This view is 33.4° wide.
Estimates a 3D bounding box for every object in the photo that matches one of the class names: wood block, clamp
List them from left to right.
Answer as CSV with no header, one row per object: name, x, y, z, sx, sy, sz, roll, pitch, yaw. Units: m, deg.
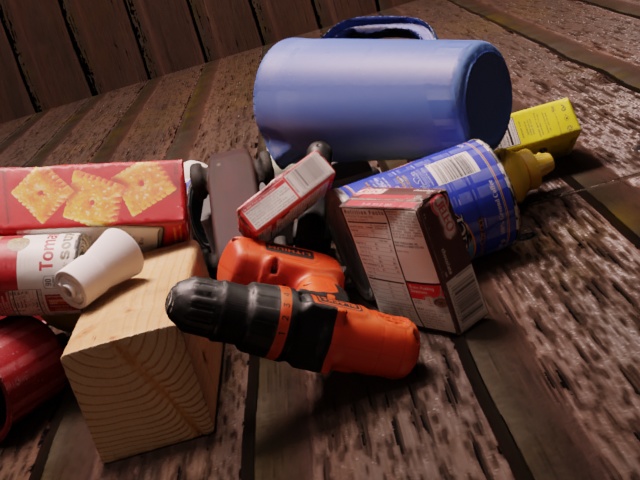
wood block,-0.133,0.080,0.858,0.090,0.091,0.206,-16,17,2
clamp,-0.007,0.001,1.009,0.039,0.120,0.171,1,43,9

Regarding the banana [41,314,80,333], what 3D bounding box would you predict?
banana,-0.185,0.065,1.008,0.198,0.037,0.069,-5,-24,13

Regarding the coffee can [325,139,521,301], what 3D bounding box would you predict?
coffee can,0.089,-0.018,0.933,0.140,0.103,0.103,-20,17,-11

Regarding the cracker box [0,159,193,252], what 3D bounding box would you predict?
cracker box,-0.227,-0.008,0.989,0.213,0.072,0.164,-2,-24,-4

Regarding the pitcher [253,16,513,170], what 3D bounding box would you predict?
pitcher,0.066,-0.148,1.062,0.243,0.149,0.144,5,15,38

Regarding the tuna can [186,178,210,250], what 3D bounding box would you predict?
tuna can,-0.146,-0.028,1.213,0.034,0.086,0.086,-9,19,18

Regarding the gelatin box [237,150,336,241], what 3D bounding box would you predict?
gelatin box,-0.031,-0.034,0.920,0.089,0.030,0.073,-38,-6,-8

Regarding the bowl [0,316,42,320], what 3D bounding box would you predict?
bowl,-0.337,0.057,1.184,0.162,0.055,0.162,-15,18,5

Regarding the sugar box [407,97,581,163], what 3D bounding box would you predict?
sugar box,0.181,-0.096,1.133,0.176,0.048,0.093,-19,-13,3

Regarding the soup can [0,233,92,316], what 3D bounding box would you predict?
soup can,-0.245,0.029,0.890,0.102,0.068,0.068,-2,18,1

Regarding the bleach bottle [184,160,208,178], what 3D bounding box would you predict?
bleach bottle,-0.186,-0.036,1.292,0.068,0.103,0.250,28,22,8

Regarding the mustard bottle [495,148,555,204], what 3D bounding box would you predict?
mustard bottle,0.141,-0.047,1.047,0.191,0.058,0.096,-19,8,-9

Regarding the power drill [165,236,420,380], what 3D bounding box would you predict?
power drill,-0.032,0.047,0.812,0.184,0.057,0.188,15,10,-14

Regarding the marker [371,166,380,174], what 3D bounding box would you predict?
marker,0.025,-0.059,1.261,0.120,0.020,0.020,-28,20,-32

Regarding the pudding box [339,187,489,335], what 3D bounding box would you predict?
pudding box,0.072,0.014,0.828,0.039,0.113,0.090,-32,23,-32

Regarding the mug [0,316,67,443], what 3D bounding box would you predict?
mug,-0.272,0.119,0.895,0.117,0.093,0.081,-48,-7,33
